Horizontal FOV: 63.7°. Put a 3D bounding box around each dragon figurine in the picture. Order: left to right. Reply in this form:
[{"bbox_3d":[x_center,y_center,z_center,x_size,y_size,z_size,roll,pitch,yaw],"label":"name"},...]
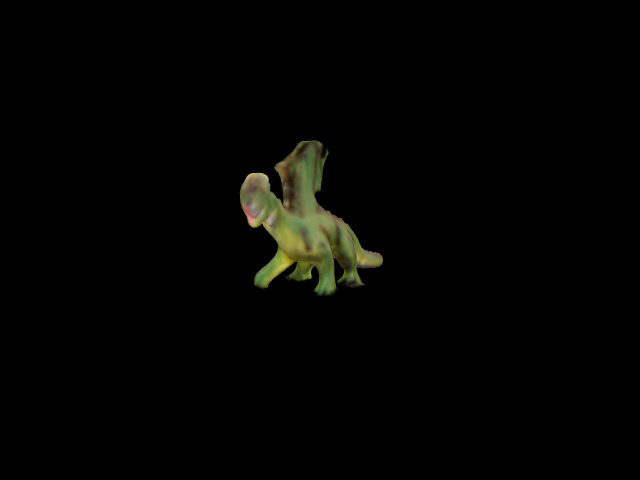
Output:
[{"bbox_3d":[0.003,-0.043,0.850,0.122,0.242,0.412,3,7,32],"label":"dragon figurine"}]
